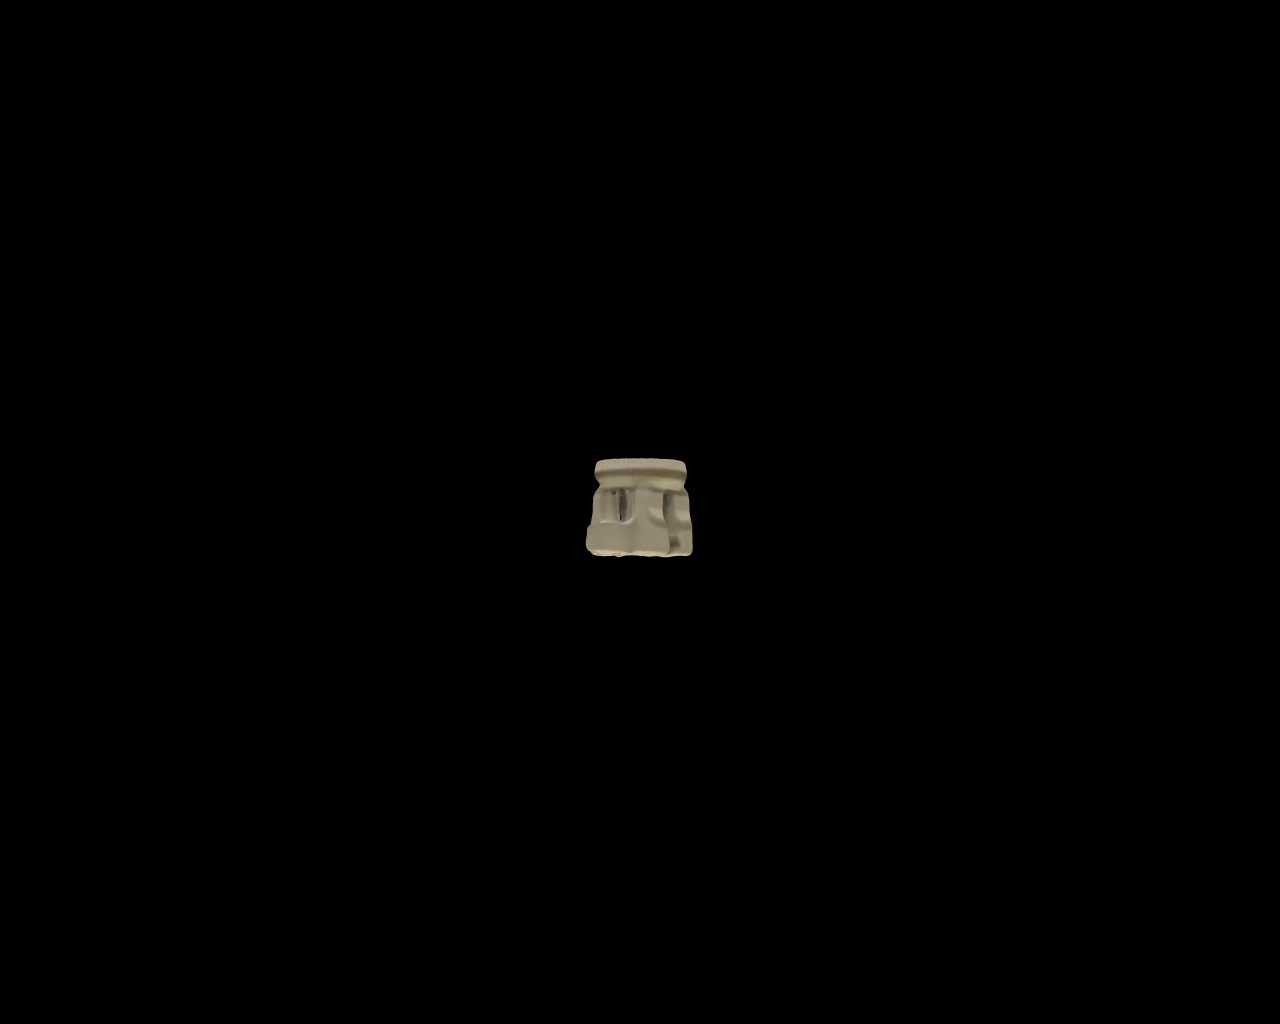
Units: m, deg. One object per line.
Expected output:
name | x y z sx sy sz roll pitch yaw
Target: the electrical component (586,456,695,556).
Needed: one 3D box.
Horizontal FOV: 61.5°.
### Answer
electrical component | 0.001 -0.003 0.650 0.058 0.057 0.078 -4 -6 39
